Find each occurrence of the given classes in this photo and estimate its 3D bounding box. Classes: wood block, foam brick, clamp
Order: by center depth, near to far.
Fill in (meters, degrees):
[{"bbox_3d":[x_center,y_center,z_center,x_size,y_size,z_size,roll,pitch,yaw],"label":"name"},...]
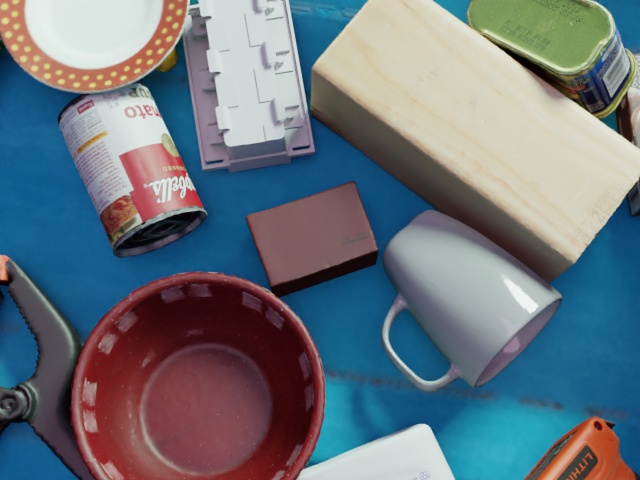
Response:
[{"bbox_3d":[-0.211,0.116,0.702,0.164,0.036,0.210,-13,79,-9],"label":"clamp"},{"bbox_3d":[0.101,-0.071,0.716,0.206,0.091,0.090,38,80,8],"label":"wood block"},{"bbox_3d":[-0.005,0.001,0.721,0.078,0.051,0.053,-18,79,-4],"label":"foam brick"}]

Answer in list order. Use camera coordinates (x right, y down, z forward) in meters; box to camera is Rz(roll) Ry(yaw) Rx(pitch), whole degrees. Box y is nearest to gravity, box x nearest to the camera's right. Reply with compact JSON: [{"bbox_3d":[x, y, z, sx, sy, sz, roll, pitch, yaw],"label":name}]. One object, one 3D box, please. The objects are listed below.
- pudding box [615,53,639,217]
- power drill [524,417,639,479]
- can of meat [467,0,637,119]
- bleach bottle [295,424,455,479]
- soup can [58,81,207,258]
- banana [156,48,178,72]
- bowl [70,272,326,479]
[{"bbox_3d":[0.256,-0.075,0.742,0.090,0.039,0.113,-3,78,-1],"label":"pudding box"},{"bbox_3d":[0.193,0.217,0.649,0.188,0.057,0.184,44,56,8],"label":"power drill"},{"bbox_3d":[0.155,-0.133,0.715,0.102,0.083,0.057,33,92,26],"label":"can of meat"},{"bbox_3d":[0.071,0.249,0.665,0.102,0.068,0.251,-22,81,-3],"label":"bleach bottle"},{"bbox_3d":[-0.128,-0.048,0.722,0.068,0.068,0.102,-25,79,-5],"label":"soup can"},{"bbox_3d":[-0.140,-0.216,0.773,0.069,0.037,0.198,-2,78,-1],"label":"banana"},{"bbox_3d":[-0.076,0.105,0.692,0.162,0.055,0.162,0,72,1],"label":"bowl"}]
